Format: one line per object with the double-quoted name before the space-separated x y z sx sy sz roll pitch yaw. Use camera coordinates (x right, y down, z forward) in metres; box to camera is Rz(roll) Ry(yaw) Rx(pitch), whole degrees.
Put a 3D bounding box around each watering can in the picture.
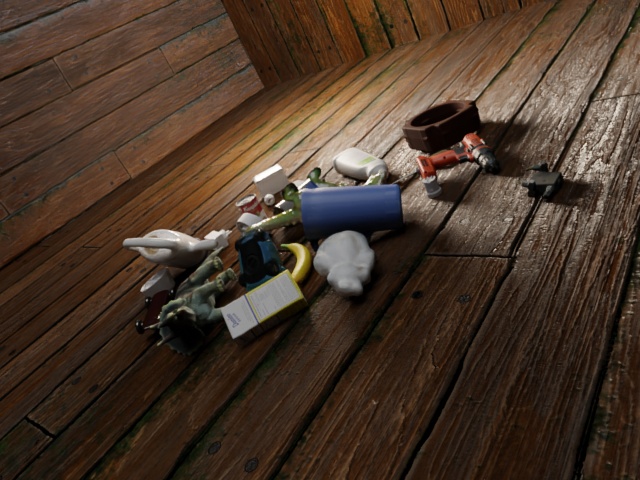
"watering can" -0.406 0.027 1.516 0.347 0.105 0.223 1 -9 21

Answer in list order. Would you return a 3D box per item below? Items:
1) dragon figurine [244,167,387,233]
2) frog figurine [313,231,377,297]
"dragon figurine" 0.004 -0.070 1.389 0.411 0.120 0.247 -35 40 -5
"frog figurine" 0.051 0.053 1.111 0.137 0.121 0.162 1 21 13
